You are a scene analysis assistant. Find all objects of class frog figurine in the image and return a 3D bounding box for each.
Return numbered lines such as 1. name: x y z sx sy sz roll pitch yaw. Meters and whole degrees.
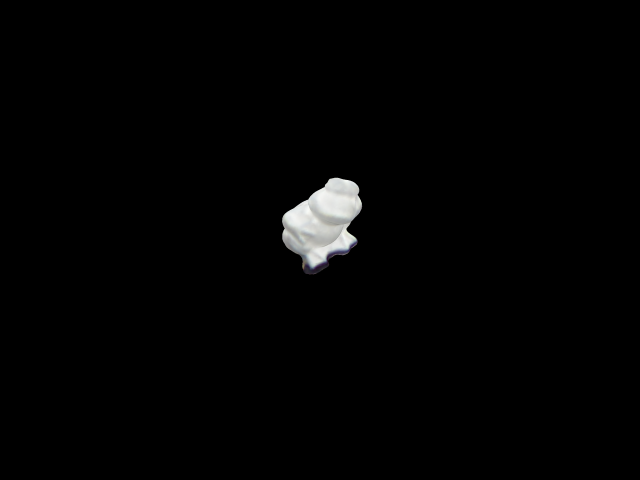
1. frog figurine: 0.003 -0.043 0.850 0.138 0.155 0.125 -15 44 -16
